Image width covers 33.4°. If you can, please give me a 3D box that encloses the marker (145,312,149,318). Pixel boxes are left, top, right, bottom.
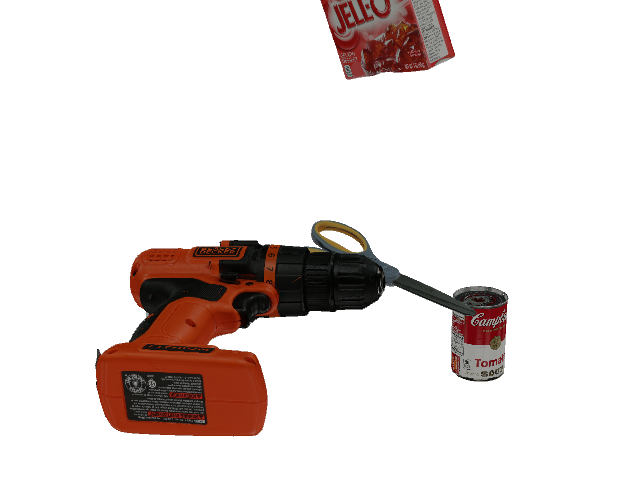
[{"bbox_3d":[-0.166,0.102,1.102,0.020,0.121,0.020,-9,14,2],"label":"marker"}]

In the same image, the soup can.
[{"bbox_3d":[0.197,0.116,1.332,0.068,0.102,0.068,-1,19,0],"label":"soup can"}]

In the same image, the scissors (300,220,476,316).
[{"bbox_3d":[0.047,0.038,1.033,0.096,0.016,0.202,-25,43,-29],"label":"scissors"}]

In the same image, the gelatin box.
[{"bbox_3d":[0.040,-0.148,0.708,0.030,0.073,0.089,-30,20,-32],"label":"gelatin box"}]

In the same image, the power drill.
[{"bbox_3d":[-0.055,0.057,0.705,0.184,0.057,0.187,-1,22,10],"label":"power drill"}]
